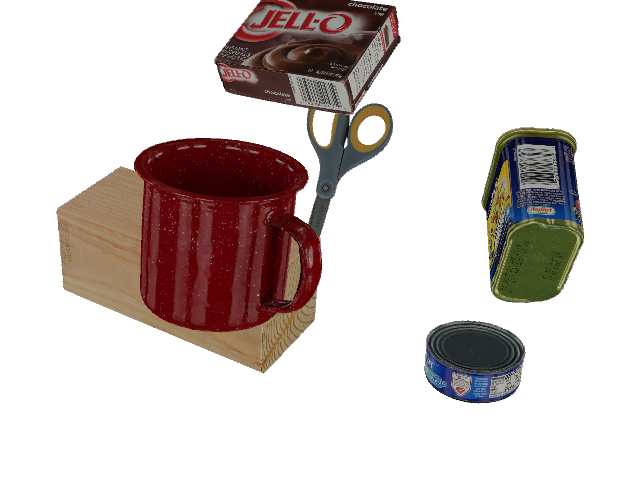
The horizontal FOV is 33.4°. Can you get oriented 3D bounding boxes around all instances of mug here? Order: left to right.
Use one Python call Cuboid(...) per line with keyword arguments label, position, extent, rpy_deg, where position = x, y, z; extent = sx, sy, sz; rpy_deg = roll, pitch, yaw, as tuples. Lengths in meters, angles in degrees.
Cuboid(label="mug", position=(-0.047, 0.001, 0.579), extent=(0.117, 0.081, 0.093), rpy_deg=(22, 28, 30))

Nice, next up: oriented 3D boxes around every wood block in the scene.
Cuboid(label="wood block", position=(-0.113, 0.021, 0.908), extent=(0.206, 0.090, 0.090), rpy_deg=(19, 36, 22))

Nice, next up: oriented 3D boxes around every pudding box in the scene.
Cuboid(label="pudding box", position=(-0.009, -0.143, 0.800), extent=(0.114, 0.090, 0.039), rpy_deg=(15, -35, 24))

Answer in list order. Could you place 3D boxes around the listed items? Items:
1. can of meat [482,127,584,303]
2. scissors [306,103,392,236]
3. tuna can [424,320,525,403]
Cuboid(label="can of meat", position=(0.151, -0.015, 0.760), extent=(0.057, 0.084, 0.102), rpy_deg=(4, -36, 0))
Cuboid(label="scissors", position=(0.025, -0.058, 1.063), extent=(0.096, 0.202, 0.016), rpy_deg=(-1, -13, 3))
Cuboid(label="tuna can", position=(0.134, 0.106, 0.934), extent=(0.086, 0.034, 0.086), rpy_deg=(2, 26, -1))
